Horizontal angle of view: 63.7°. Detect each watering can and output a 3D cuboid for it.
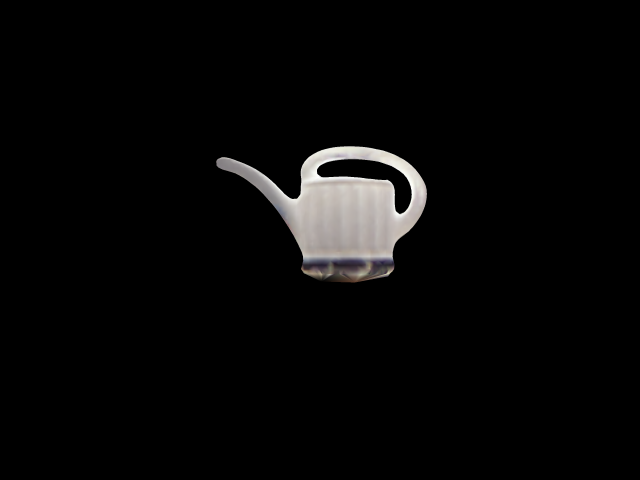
[{"bbox_3d":[0.003,-0.043,0.850,0.348,0.225,0.103,0,-4,0],"label":"watering can"}]
